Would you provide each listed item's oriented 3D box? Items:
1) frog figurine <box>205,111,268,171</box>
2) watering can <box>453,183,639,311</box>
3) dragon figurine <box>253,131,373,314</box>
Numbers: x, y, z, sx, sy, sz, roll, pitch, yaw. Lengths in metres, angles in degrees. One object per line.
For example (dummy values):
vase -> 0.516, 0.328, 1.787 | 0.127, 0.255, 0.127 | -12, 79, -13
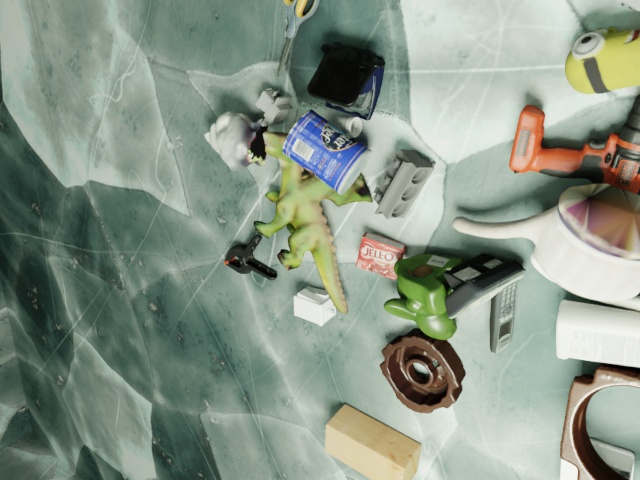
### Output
frog figurine -> -0.205, -0.226, 1.160 | 0.160, 0.125, 0.134 | 13, 136, 21
watering can -> 0.369, 0.001, 0.776 | 0.350, 0.106, 0.219 | 27, 154, 21
dragon figurine -> 0.003, -0.055, 1.085 | 0.239, 0.124, 0.410 | -38, 92, 33
